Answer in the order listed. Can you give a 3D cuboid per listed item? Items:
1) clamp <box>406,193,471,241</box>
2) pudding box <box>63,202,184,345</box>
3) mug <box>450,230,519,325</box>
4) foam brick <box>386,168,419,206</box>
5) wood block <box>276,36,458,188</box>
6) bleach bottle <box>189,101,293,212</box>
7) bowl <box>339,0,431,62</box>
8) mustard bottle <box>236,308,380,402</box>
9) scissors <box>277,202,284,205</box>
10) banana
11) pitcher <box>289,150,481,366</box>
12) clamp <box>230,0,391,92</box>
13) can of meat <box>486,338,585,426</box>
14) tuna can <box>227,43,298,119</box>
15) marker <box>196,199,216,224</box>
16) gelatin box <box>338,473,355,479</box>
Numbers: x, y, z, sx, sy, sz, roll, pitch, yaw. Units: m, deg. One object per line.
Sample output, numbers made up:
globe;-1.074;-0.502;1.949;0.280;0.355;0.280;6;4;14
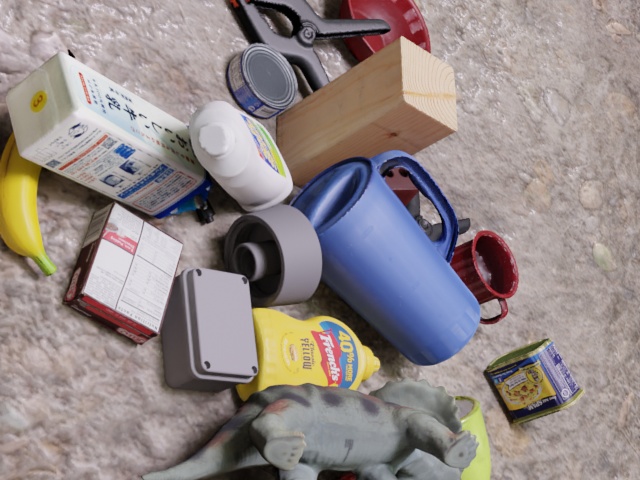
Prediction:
clamp;0.119;-0.023;1.376;0.120;0.039;0.171;46;44;3
pudding box;-0.186;0.032;1.026;0.090;0.039;0.113;34;50;-28
mug;0.203;0.055;1.386;0.093;0.082;0.117;-24;88;-50
foam brick;0.074;-0.070;1.324;0.078;0.051;0.053;-3;62;-30
wood block;0.050;-0.135;1.232;0.090;0.207;0.090;24;54;-37
bleach bottle;-0.083;-0.083;1.071;0.102;0.068;0.251;64;4;1
bowl;0.078;-0.288;1.459;0.161;0.055;0.162;23;54;-37
mustard bottle;-0.007;0.129;1.146;0.191;0.058;0.096;11;66;-43
scissors;-0.008;0.002;1.245;0.201;0.016;0.096;18;57;-39
banana;-0.268;-0.064;0.996;0.069;0.037;0.198;39;44;-50
pitcher;0.083;0.024;1.210;0.242;0.149;0.145;46;48;-25
clamp;-0.020;-0.240;1.326;0.209;0.036;0.164;23;71;-20
can of meat;0.275;0.182;1.380;0.057;0.102;0.084;-30;90;-48
tuna can;-0.069;-0.188;1.269;0.086;0.034;0.086;23;54;-37
marker;-0.144;-0.073;1.140;0.020;0.020;0.121;-26;89;-50
gelatin box;0.036;0.294;1.125;0.073;0.030;0.089;-17;82;-48
